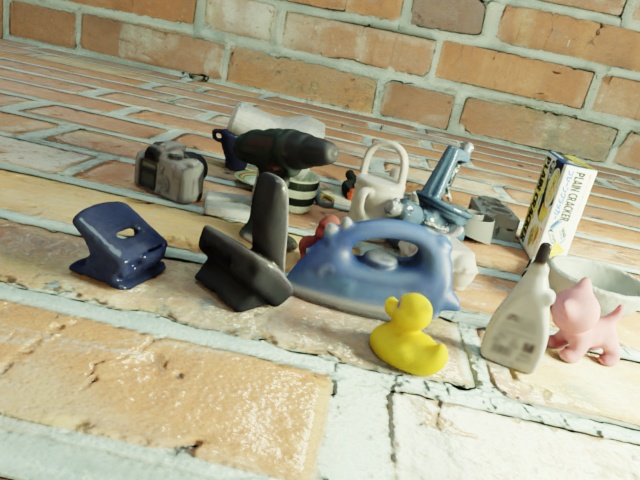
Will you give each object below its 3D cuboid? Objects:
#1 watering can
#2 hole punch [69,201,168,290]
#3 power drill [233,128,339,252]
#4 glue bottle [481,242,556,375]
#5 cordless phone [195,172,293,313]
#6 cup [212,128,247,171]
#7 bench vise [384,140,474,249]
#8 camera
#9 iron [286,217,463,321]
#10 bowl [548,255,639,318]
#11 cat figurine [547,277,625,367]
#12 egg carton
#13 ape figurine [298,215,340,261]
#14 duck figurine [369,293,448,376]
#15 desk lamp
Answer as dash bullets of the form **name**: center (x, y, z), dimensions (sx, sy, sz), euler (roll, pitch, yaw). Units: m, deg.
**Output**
- **watering can**: center (0.118, -0.103, 1.133), dimensions (0.101, 0.194, 0.173), euler (13, 20, 4)
- **hole punch**: center (-0.266, 0.004, 0.773), dimensions (0.101, 0.091, 0.109), euler (17, 21, 15)
- **power drill**: center (-0.068, -0.091, 0.970), dimensions (0.076, 0.208, 0.228), euler (-9, 29, -45)
- **glue bottle**: center (0.267, 0.084, 0.738), dimensions (0.078, 0.173, 0.037), euler (19, 21, 20)
- **cordless phone**: center (-0.095, -0.011, 0.773), dimensions (0.147, 0.185, 0.094), euler (26, 24, 35)
- **cup**: center (-0.216, -0.222, 1.412), dimensions (0.117, 0.095, 0.092), euler (15, 20, 10)
- **bench vise**: center (0.224, -0.080, 1.092), dimensions (0.121, 0.220, 0.208), euler (25, 24, 32)
- **camera**: center (-0.281, -0.147, 1.161), dimensions (0.142, 0.101, 0.137), euler (22, 22, 27)
- **iron**: center (0.080, 0.028, 0.830), dimensions (0.258, 0.141, 0.118), euler (9, 20, -8)
- **bowl**: center (0.463, 0.091, 0.977), dimensions (0.167, 0.075, 0.167), euler (11, 20, -4)
- **cat figurine**: center (0.374, 0.111, 0.807), dimensions (0.128, 0.118, 0.067), euler (6, 21, -17)
- **egg carton**: center (0.201, 0.031, 0.999), dimensions (0.107, 0.069, 0.150), euler (5, 21, -18)
- **ape figurine**: center (0.009, 0.003, 0.930), dimensions (0.076, 0.092, 0.077), euler (-5, 26, -38)
- **duck figurine**: center (0.115, 0.110, 0.709), dimensions (0.104, 0.086, 0.078), euler (28, 25, 38)
- **desk lamp**: center (-0.107, -0.146, 1.092), dimensions (0.203, 0.213, 0.117), euler (6, 20, -14)
